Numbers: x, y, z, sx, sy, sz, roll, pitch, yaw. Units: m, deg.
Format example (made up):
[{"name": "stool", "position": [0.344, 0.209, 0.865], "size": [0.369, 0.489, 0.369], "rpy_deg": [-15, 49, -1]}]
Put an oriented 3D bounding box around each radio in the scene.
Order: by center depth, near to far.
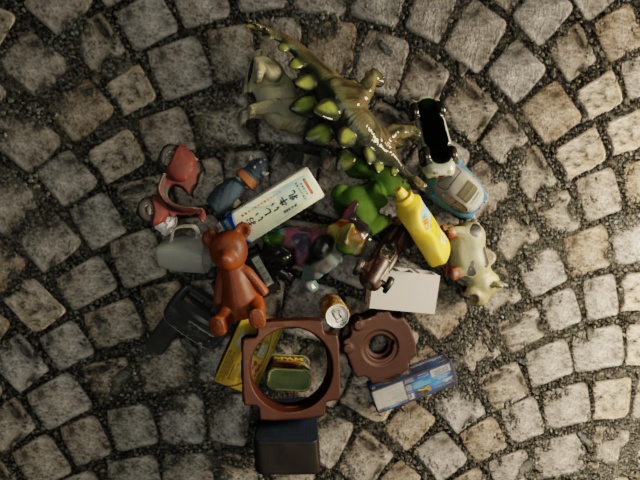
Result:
[{"name": "radio", "position": [-0.068, 0.411, 1.146], "size": [0.131, 0.229, 0.073], "rpy_deg": [-2, 94, -2]}]

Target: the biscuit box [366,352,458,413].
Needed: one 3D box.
[{"name": "biscuit box", "position": [0.213, 0.329, 1.247], "size": [0.203, 0.063, 0.059], "rpy_deg": [-20, 99, -3]}]

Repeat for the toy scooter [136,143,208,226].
[{"name": "toy scooter", "position": [-0.288, -0.104, 1.119], "size": [0.135, 0.075, 0.184], "rpy_deg": [20, 80, -7]}]

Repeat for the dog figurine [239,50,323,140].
[{"name": "dog figurine", "position": [-0.061, -0.297, 1.127], "size": [0.190, 0.121, 0.172], "rpy_deg": [6, 100, -21]}]

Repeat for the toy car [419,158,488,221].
[{"name": "toy car", "position": [0.300, -0.109, 1.177], "size": [0.161, 0.103, 0.109], "rpy_deg": [38, 93, -7]}]

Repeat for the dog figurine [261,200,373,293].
[{"name": "dog figurine", "position": [-0.002, -0.003, 1.105], "size": [0.191, 0.108, 0.219], "rpy_deg": [29, 133, -11]}]

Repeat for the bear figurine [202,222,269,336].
[{"name": "bear figurine", "position": [-0.174, 0.073, 1.080], "size": [0.120, 0.132, 0.195], "rpy_deg": [-9, 107, 5]}]

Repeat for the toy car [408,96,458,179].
[{"name": "toy car", "position": [0.240, -0.223, 1.150], "size": [0.074, 0.056, 0.202], "rpy_deg": [-6, 66, -4]}]

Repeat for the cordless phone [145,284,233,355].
[{"name": "cordless phone", "position": [-0.291, 0.203, 1.181], "size": [0.146, 0.089, 0.184], "rpy_deg": [36, 104, -10]}]

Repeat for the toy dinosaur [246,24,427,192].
[{"name": "toy dinosaur", "position": [0.048, -0.267, 1.080], "size": [0.471, 0.105, 0.198], "rpy_deg": [49, 55, -1]}]

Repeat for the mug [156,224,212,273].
[{"name": "mug", "position": [-0.292, 0.020, 1.141], "size": [0.107, 0.081, 0.109], "rpy_deg": [-3, 121, 2]}]

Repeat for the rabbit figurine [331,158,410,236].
[{"name": "rabbit figurine", "position": [0.112, -0.107, 1.169], "size": [0.170, 0.121, 0.159], "rpy_deg": [-39, 93, -18]}]

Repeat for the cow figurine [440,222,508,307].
[{"name": "cow figurine", "position": [0.348, 0.054, 1.215], "size": [0.127, 0.085, 0.194], "rpy_deg": [-9, 94, -3]}]

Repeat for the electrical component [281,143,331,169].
[{"name": "electrical component", "position": [-0.024, -0.179, 1.139], "size": [0.078, 0.102, 0.045], "rpy_deg": [5, 104, -39]}]

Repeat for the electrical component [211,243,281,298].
[{"name": "electrical component", "position": [-0.169, 0.087, 1.178], "size": [0.134, 0.058, 0.114], "rpy_deg": [-27, 98, -1]}]

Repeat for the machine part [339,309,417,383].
[{"name": "machine part", "position": [0.134, 0.239, 1.230], "size": [0.179, 0.056, 0.179], "rpy_deg": [-1, 99, -7]}]

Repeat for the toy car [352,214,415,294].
[{"name": "toy car", "position": [0.147, 0.024, 1.164], "size": [0.089, 0.053, 0.202], "rpy_deg": [32, 62, 6]}]

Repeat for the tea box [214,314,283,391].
[{"name": "tea box", "position": [-0.158, 0.244, 1.194], "size": [0.098, 0.068, 0.169], "rpy_deg": [25, 96, -9]}]

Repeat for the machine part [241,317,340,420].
[{"name": "machine part", "position": [-0.062, 0.262, 1.115], "size": [0.201, 0.087, 0.201], "rpy_deg": [-2, 87, -6]}]

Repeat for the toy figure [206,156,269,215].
[{"name": "toy figure", "position": [-0.174, -0.119, 1.150], "size": [0.154, 0.058, 0.064], "rpy_deg": [-41, 106, -4]}]
